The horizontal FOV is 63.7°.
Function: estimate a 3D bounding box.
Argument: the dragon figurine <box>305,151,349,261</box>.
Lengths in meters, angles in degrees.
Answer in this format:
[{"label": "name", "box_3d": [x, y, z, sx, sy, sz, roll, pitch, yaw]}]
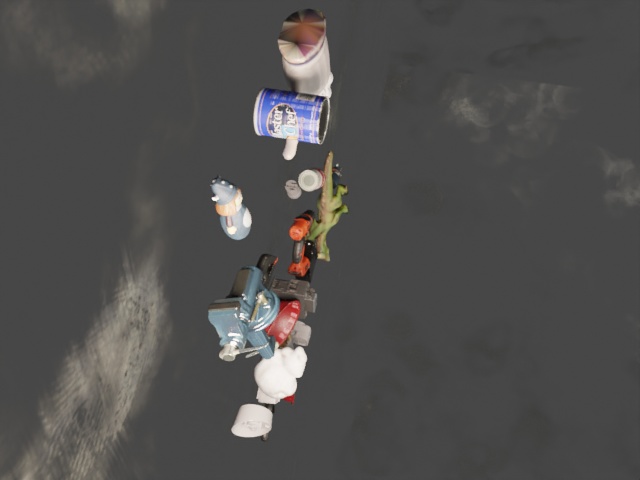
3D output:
[{"label": "dragon figurine", "box_3d": [0.006, -0.093, 1.852, 0.248, 0.122, 0.400, -59, 150, -43]}]

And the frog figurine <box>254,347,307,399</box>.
[{"label": "frog figurine", "box_3d": [-0.103, 0.371, 1.449, 0.123, 0.157, 0.138, -10, 76, -49]}]

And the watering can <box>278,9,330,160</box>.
[{"label": "watering can", "box_3d": [-0.040, -0.379, 1.198, 0.220, 0.104, 0.354, 76, 26, -66]}]
